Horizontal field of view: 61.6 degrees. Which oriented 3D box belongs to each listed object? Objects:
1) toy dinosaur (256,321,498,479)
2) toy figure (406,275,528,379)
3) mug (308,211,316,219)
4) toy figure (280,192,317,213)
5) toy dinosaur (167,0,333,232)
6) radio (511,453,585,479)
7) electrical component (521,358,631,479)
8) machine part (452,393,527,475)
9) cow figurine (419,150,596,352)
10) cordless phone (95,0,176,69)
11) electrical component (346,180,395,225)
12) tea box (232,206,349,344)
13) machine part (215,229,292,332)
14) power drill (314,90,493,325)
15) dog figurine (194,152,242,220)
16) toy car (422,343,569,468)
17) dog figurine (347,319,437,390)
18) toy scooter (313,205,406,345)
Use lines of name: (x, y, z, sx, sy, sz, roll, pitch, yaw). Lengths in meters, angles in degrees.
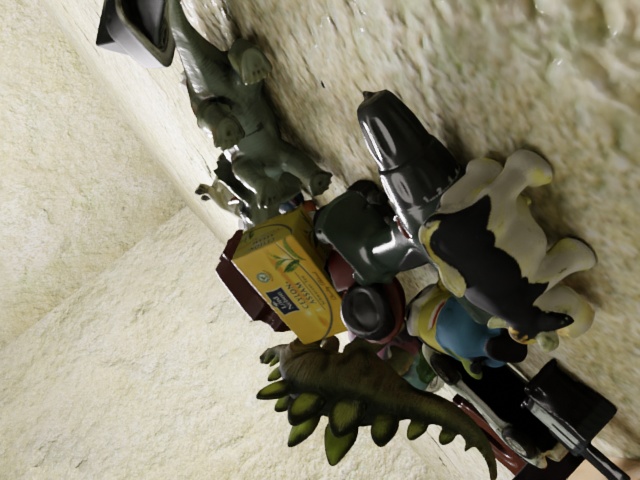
toy dinosaur: (0.043, 0.192, 0.709, 0.472, 0.198, 0.105, -6, 123, 50)
toy figure: (0.157, 0.097, 0.584, 0.089, 0.082, 0.180, 54, 165, -12)
mug: (-0.002, -0.002, 0.781, 0.081, 0.107, 0.109, 38, 161, 46)
toy figure: (-0.040, -0.056, 0.884, 0.154, 0.058, 0.064, 46, -154, 8)
toy dinosaur: (-0.108, -0.155, 0.698, 0.192, 0.131, 0.404, 35, 155, 46)
radio: (0.324, 0.377, 0.723, 0.073, 0.131, 0.229, 36, 162, 54)
electrical component: (0.264, 0.184, 0.541, 0.119, 0.048, 0.074, 40, 165, 35)
machine part: (0.277, 0.292, 0.812, 0.179, 0.056, 0.179, 46, 166, 14)
cow figurine: (0.140, 0.027, 0.387, 0.167, 0.098, 0.068, 54, 161, -22)
cordless phone: (-0.182, -0.291, 0.576, 0.089, 0.146, 0.184, 10, 156, -22)
electrical component: (0.063, -0.040, 0.637, 0.063, 0.021, 0.094, 53, 167, -21)
tea box: (-0.022, 0.050, 0.702, 0.169, 0.098, 0.068, 51, -151, -27)
machine part: (-0.079, 0.074, 1.005, 0.202, 0.087, 0.201, 45, -157, 28)
power drill: (0.075, -0.022, 0.505, 0.232, 0.086, 0.207, 48, 154, -13)
dog figurine: (-0.132, -0.075, 1.070, 0.190, 0.121, 0.172, 35, -168, 0)
toy car: (0.213, 0.181, 0.653, 0.202, 0.073, 0.056, 44, 164, 25)
dog figurine: (0.097, 0.132, 0.857, 0.192, 0.108, 0.219, 40, 162, 42)
toy scooter: (0.061, 0.040, 0.676, 0.135, 0.075, 0.184, 11, -126, -64)
